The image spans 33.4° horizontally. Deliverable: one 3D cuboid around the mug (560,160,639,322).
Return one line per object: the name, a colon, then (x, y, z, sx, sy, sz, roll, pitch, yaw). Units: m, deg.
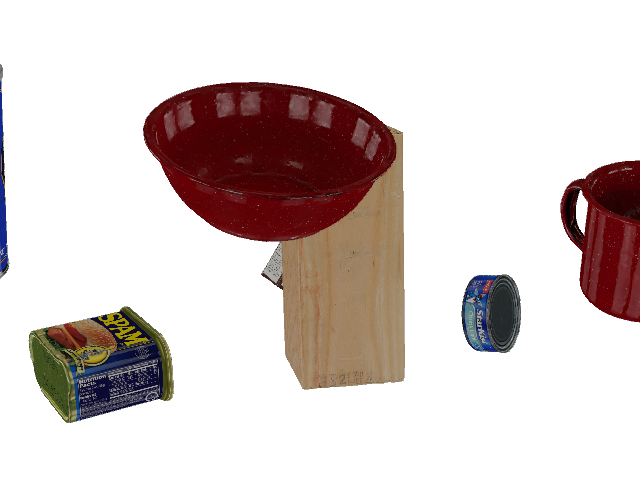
mug: (0.213, -0.002, 0.733, 0.093, 0.081, 0.117, -26, 39, -34)

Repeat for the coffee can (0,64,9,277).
coffee can: (-0.259, -0.046, 0.702, 0.103, 0.140, 0.103, 4, 22, -2)

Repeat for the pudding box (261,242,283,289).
pudding box: (-0.013, 0.001, 1.285, 0.039, 0.090, 0.113, 37, 33, 11)

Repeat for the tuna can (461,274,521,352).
tuna can: (0.187, 0.079, 1.167, 0.034, 0.086, 0.086, -1, 0, 34)

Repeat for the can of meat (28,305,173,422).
can of meat: (-0.177, 0.098, 0.850, 0.083, 0.057, 0.102, -12, 22, -29)

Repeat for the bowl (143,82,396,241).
bowl: (-0.034, -0.046, 0.691, 0.162, 0.055, 0.162, 5, 31, -3)

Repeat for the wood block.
wood block: (0.017, 0.009, 0.892, 0.090, 0.206, 0.091, -4, 13, -10)
